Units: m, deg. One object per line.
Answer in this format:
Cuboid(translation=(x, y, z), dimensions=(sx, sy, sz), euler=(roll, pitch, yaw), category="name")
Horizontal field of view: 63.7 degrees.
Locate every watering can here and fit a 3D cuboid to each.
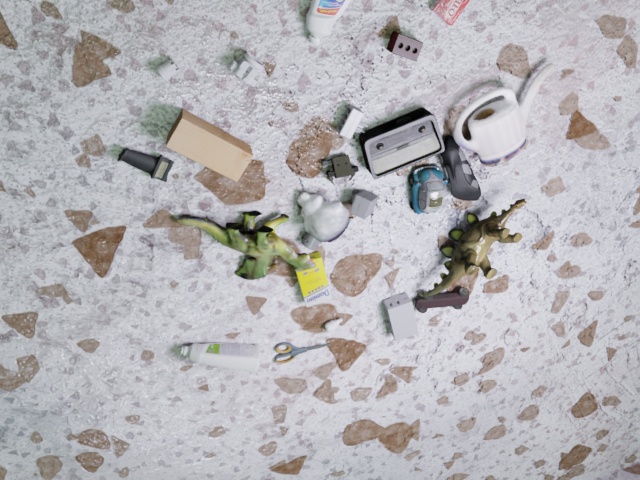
Cuboid(translation=(0.555, -0.355, 1.515), dimensions=(0.348, 0.220, 0.106), euler=(-29, 32, -1), category="watering can")

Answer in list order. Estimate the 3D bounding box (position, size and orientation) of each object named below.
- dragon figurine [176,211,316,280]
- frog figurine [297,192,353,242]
Cuboid(translation=(-0.214, 0.034, 1.541), dimensions=(0.410, 0.237, 0.125), euler=(4, 34, 0), category="dragon figurine")
Cuboid(translation=(0.005, -0.076, 1.508), dimensions=(0.136, 0.158, 0.125), euler=(-30, 22, 32), category="frog figurine")
